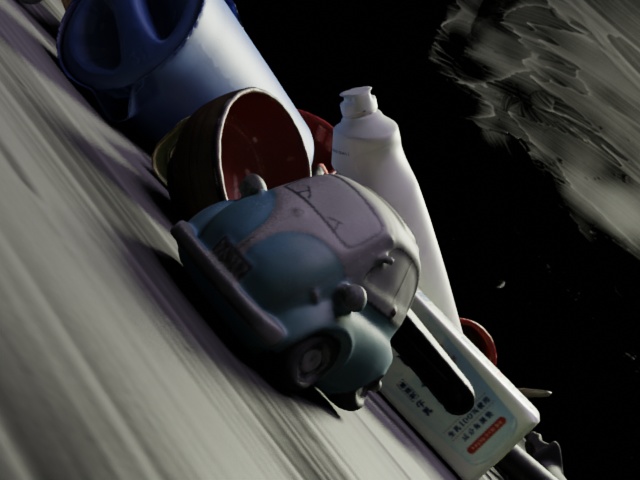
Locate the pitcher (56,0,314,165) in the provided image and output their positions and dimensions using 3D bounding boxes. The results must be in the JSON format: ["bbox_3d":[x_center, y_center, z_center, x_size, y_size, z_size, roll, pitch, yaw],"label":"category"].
[{"bbox_3d":[-0.097,-0.132,0.904,0.145,0.149,0.242,47,0,36],"label":"pitcher"}]

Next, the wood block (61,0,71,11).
[{"bbox_3d":[-0.188,-0.220,1.053,0.206,0.091,0.090,-116,-173,-81],"label":"wood block"}]

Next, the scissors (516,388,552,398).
[{"bbox_3d":[0.168,0.161,1.041,0.202,0.016,0.096,6,-41,54],"label":"scissors"}]

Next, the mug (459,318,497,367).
[{"bbox_3d":[0.139,0.135,1.171,0.081,0.093,0.117,-144,-140,-79],"label":"mug"}]

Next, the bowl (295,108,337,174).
[{"bbox_3d":[-0.054,-0.082,1.141,0.162,0.161,0.055,48,-38,40],"label":"bowl"}]

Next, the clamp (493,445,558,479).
[{"bbox_3d":[0.164,0.197,1.037,0.171,0.039,0.120,44,-15,9],"label":"clamp"}]

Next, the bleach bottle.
[{"bbox_3d":[0.062,-0.008,0.924,0.103,0.068,0.251,19,-53,59],"label":"bleach bottle"}]

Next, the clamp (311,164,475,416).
[{"bbox_3d":[0.032,0.032,0.765,0.164,0.036,0.210,31,29,-39],"label":"clamp"}]

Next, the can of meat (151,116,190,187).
[{"bbox_3d":[-0.071,-0.040,0.799,0.102,0.057,0.084,45,1,3],"label":"can of meat"}]
